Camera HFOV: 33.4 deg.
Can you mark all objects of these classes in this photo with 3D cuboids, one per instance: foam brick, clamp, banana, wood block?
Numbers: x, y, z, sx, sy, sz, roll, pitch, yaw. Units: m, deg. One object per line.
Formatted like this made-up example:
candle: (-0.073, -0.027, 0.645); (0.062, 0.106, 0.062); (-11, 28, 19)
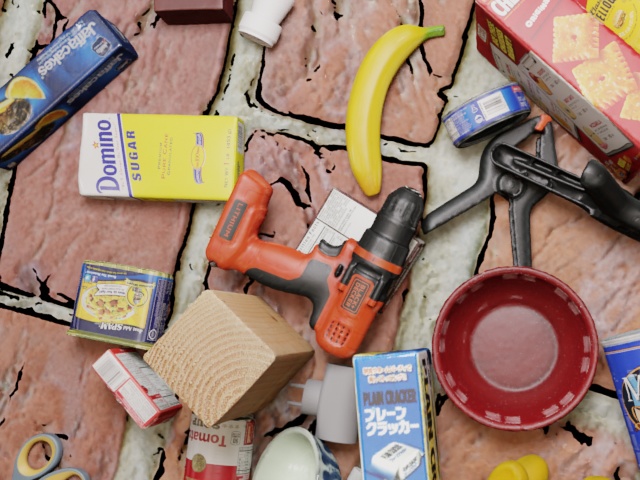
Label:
foam brick: (-0.136, -0.267, 1.158); (0.078, 0.051, 0.053); (1, 85, 10)
clamp: (0.180, -0.053, 1.086); (0.120, 0.039, 0.171); (20, 84, -5)
banana: (0.064, -0.147, 1.119); (0.070, 0.037, 0.198); (22, 90, 13)
wood block: (-0.081, 0.112, 1.038); (0.091, 0.206, 0.090); (44, 93, 10)
clamp: (0.271, -0.038, 1.031); (0.209, 0.165, 0.036); (27, 91, -31)

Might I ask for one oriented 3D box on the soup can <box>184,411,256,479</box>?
soup can: (-0.105, 0.229, 1.104); (0.068, 0.068, 0.102); (6, 86, 11)

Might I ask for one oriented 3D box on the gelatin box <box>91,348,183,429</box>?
gelatin box: (-0.192, 0.155, 1.123); (0.030, 0.073, 0.089); (-42, 81, 5)

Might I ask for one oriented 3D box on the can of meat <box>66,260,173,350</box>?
can of meat: (-0.212, 0.069, 1.142); (0.102, 0.057, 0.084); (9, 85, 10)

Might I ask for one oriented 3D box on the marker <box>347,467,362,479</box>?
marker: (0.012, 0.290, 1.101); (0.020, 0.020, 0.121); (32, 91, 11)

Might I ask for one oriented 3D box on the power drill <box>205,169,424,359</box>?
power drill: (-0.007, 0.001, 1.071); (0.188, 0.057, 0.184); (27, 94, 14)

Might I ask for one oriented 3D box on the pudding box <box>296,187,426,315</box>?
pudding box: (0.039, 0.011, 1.111); (0.113, 0.039, 0.090); (33, 94, 14)

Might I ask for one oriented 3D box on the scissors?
scissors: (-0.349, 0.278, 1.171); (0.202, 0.016, 0.096); (-20, 81, 8)

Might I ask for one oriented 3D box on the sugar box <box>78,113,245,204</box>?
sugar box: (-0.171, -0.088, 1.153); (0.176, 0.048, 0.093); (2, 86, 9)

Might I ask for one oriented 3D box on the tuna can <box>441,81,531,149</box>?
tuna can: (0.168, -0.125, 1.074); (0.086, 0.086, 0.034); (-25, 84, 7)

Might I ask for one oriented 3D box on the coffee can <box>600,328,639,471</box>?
coffee can: (0.336, 0.150, 1.012); (0.103, 0.102, 0.140); (-16, 83, 9)

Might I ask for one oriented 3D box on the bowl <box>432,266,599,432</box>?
bowl: (0.194, 0.108, 1.065); (0.162, 0.055, 0.162); (-1, 85, 10)

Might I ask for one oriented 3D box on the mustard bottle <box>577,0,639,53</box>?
mustard bottle: (0.270, -0.251, 1.063); (0.192, 0.058, 0.096); (44, 134, 26)

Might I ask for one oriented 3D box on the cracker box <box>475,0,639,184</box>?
cracker box: (0.248, -0.159, 1.022); (0.072, 0.164, 0.214); (-45, 80, 2)
